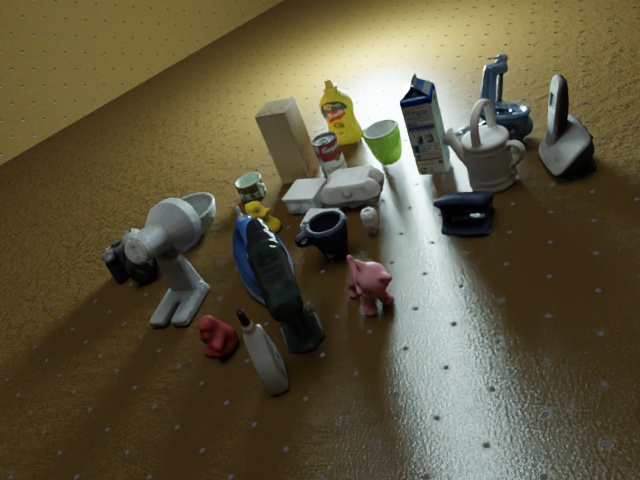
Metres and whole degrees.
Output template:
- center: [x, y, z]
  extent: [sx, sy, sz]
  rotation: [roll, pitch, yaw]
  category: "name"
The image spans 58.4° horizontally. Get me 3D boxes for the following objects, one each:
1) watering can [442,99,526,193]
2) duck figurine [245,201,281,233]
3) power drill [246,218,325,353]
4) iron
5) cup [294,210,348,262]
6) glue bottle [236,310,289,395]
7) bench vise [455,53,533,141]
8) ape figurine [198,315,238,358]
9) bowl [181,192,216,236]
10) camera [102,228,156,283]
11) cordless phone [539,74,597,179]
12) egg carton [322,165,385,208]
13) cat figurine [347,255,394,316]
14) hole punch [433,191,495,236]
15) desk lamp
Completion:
- center: [0.343, -0.203, 1.212]
  extent: [0.172, 0.194, 0.101]
  rotation: [-5, 37, 24]
  category: "watering can"
- center: [-0.154, -0.055, 1.389]
  extent: [0.104, 0.086, 0.077]
  rotation: [-1, 39, 29]
  category: "duck figurine"
- center: [-0.067, 0.091, 1.024]
  extent: [0.075, 0.209, 0.229]
  rotation: [-25, 34, -3]
  category: "power drill"
- center: [-0.127, 0.032, 1.201]
  extent: [0.118, 0.142, 0.257]
  rotation: [-26, 34, -6]
  category: "iron"
- center: [0.011, 0.004, 1.203]
  extent: [0.118, 0.095, 0.091]
  rotation: [-28, 34, -8]
  category: "cup"
- center: [-0.100, 0.178, 0.953]
  extent: [0.037, 0.173, 0.078]
  rotation: [-21, 34, 2]
  category: "glue bottle"
- center: [0.386, -0.287, 1.281]
  extent: [0.121, 0.220, 0.208]
  rotation: [18, 51, 45]
  category: "bench vise"
- center: [-0.201, 0.179, 1.083]
  extent: [0.076, 0.092, 0.077]
  rotation: [-26, 34, -5]
  category: "ape figurine"
- center: [-0.338, -0.048, 1.495]
  extent: [0.167, 0.075, 0.167]
  rotation: [-15, 34, 11]
  category: "bowl"
- center: [-0.463, 0.045, 1.413]
  extent: [0.143, 0.101, 0.136]
  rotation: [-25, 34, -4]
  category: "camera"
- center: [0.499, -0.233, 1.172]
  extent: [0.094, 0.185, 0.147]
  rotation: [-17, 34, 9]
  category: "cordless phone"
- center: [0.078, -0.123, 1.365]
  extent: [0.150, 0.069, 0.107]
  rotation: [-6, 37, 23]
  category: "egg carton"
- center: [0.086, 0.070, 1.047]
  extent: [0.067, 0.118, 0.127]
  rotation: [-30, 34, -11]
  category: "cat figurine"
- center: [0.289, -0.070, 1.151]
  extent: [0.108, 0.091, 0.101]
  rotation: [-1, 39, 29]
  category: "hole punch"
- center: [-0.323, 0.043, 1.233]
  extent: [0.117, 0.214, 0.203]
  rotation: [-7, 37, 22]
  category: "desk lamp"
